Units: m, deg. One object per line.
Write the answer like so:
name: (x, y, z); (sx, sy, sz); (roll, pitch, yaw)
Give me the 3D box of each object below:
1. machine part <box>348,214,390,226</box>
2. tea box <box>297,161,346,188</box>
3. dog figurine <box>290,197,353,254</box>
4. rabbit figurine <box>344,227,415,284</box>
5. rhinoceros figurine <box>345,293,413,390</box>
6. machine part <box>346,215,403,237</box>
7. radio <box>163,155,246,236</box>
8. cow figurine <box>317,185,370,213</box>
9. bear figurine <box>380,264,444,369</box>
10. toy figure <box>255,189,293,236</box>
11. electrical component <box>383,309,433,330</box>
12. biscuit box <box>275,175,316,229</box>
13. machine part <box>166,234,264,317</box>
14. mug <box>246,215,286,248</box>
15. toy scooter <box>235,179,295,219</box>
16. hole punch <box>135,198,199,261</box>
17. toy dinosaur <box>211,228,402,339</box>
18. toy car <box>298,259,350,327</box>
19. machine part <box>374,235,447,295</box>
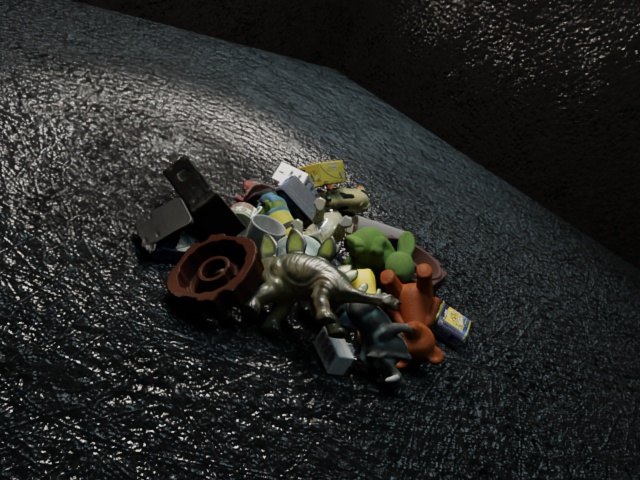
machine part: (0.140, -0.048, 1.630); (0.139, 0.039, 0.084); (20, 14, 17)
tea box: (-0.015, -0.191, 1.616); (0.098, 0.068, 0.170); (-13, 5, -41)
dog figurine: (0.001, -0.003, 1.285); (0.121, 0.172, 0.190); (46, -4, 8)
rabbit figurine: (0.160, 0.049, 1.280); (0.159, 0.121, 0.170); (-24, 44, -35)
rhinoceros figurine: (0.117, 0.192, 1.035); (0.112, 0.073, 0.190); (-26, 87, -20)
machine part: (0.168, -0.012, 1.552); (0.243, 0.079, 0.079); (18, 27, -17)
radio: (-0.268, -0.095, 1.226); (0.230, 0.073, 0.131); (43, -9, 46)
cow figurine: (0.059, -0.117, 1.633); (0.195, 0.085, 0.127); (1, 21, -17)
bear figurine: (0.195, 0.165, 1.139); (0.120, 0.131, 0.196); (-10, 39, 17)
toy figure: (-0.104, -0.047, 1.319); (0.082, 0.089, 0.180); (1, 57, -36)
electrical component: (0.205, 0.183, 1.254); (0.119, 0.047, 0.075); (40, 30, 25)
biscuit box: (-0.028, -0.075, 1.401); (0.202, 0.059, 0.063); (48, 63, -14)
machine part: (-0.191, 0.064, 0.999); (0.179, 0.056, 0.179); (-12, 42, 11)
mug: (-0.123, 0.013, 1.206); (0.109, 0.107, 0.081); (26, 25, -7)
toy scooter: (-0.151, -0.101, 1.434); (0.184, 0.075, 0.135); (32, 28, 18)
hole punch: (-0.312, -0.010, 1.115); (0.116, 0.092, 0.142); (-27, 46, -10)
toy dinosaur: (-0.071, 0.079, 1.044); (0.472, 0.104, 0.198); (6, 53, 20)
toy car: (0.003, 0.111, 1.127); (0.109, 0.103, 0.161); (23, 51, -76)
machine part: (0.223, 0.076, 1.429); (0.202, 0.087, 0.201); (38, 28, 20)
